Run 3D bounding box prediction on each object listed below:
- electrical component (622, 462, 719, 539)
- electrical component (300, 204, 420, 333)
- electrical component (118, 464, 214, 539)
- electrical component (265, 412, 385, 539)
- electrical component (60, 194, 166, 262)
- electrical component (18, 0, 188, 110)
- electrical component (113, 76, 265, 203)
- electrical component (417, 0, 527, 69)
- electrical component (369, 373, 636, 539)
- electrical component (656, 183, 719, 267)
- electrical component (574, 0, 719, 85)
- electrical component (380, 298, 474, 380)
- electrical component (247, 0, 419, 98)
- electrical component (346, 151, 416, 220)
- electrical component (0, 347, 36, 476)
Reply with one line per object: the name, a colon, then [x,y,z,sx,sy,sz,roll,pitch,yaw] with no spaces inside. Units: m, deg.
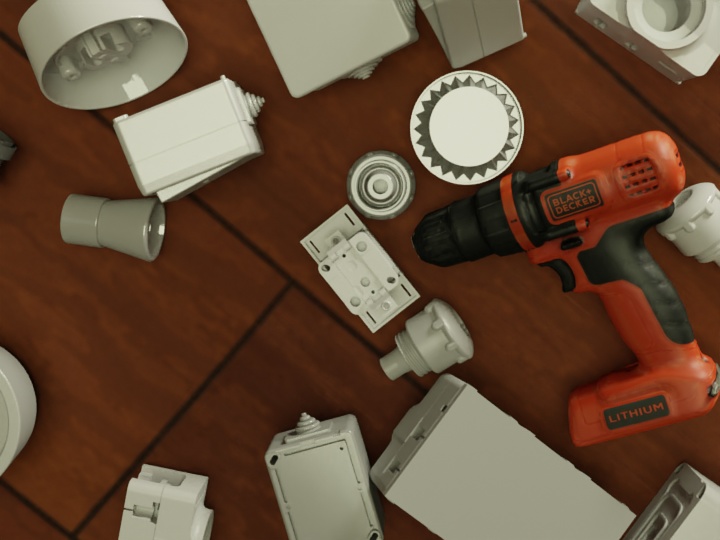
electrical component: [0.218,0.197,0.729,0.057,0.078,0.113,35,95,1]
electrical component: [0.000,0.000,0.724,0.042,0.064,0.081,-39,93,4]
electrical component: [-0.136,0.189,0.751,0.056,0.050,0.089,11,96,1]
electrical component: [-0.024,0.141,0.738,0.062,0.061,0.096,-16,95,4]
electrical component: [-0.171,-0.032,0.737,0.065,0.044,0.044,8,95,6]
electrical component: [-0.168,-0.150,0.700,0.099,0.099,0.064,-28,88,4]
electrical component: [-0.105,-0.087,0.719,0.096,0.061,0.061,-21,95,3]
electrical component: [0.065,-0.177,0.694,0.061,0.096,0.061,-24,65,4]
electrical component: [0.093,0.150,0.722,0.150,0.062,0.089,38,86,-12]
electrical component: [0.235,-0.024,0.726,0.048,0.048,0.062,-43,99,5]
electrical component: [0.223,-0.210,0.699,0.089,0.061,0.150,34,95,-2]
electrical component: [0.043,0.053,0.738,0.062,0.048,0.048,-33,94,11]
electrical component: [-0.018,-0.171,0.707,0.100,0.048,0.099,-24,94,18]
electrical component: [0.014,-0.056,0.719,0.048,0.062,0.048,0,95,2]
electrical component: [-0.277,0.097,0.742,0.108,0.060,0.108,0,95,2]
